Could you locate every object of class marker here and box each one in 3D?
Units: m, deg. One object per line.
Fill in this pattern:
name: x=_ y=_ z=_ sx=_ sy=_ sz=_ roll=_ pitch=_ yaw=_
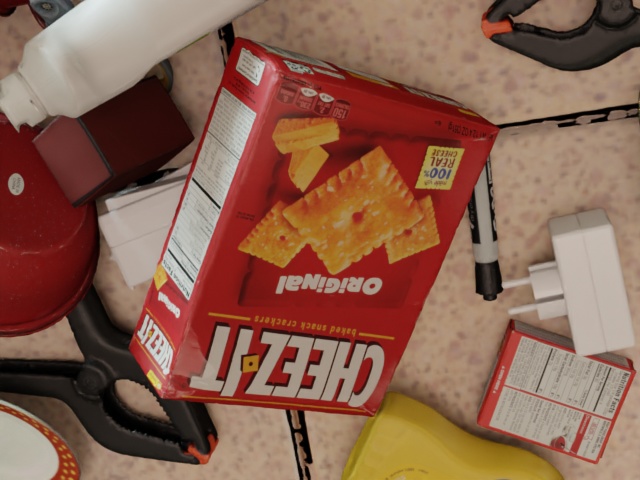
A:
marker: x=0.107 y=-0.018 z=0.708 sx=0.020 sy=0.020 sz=0.121 roll=-5 pitch=104 yaw=10

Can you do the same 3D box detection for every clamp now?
clamp: x=-0.168 y=0.099 z=0.770 sx=0.210 sy=0.036 sz=0.165 roll=42 pitch=113 yaw=-5
clamp: x=0.188 y=-0.139 z=0.653 sx=0.172 sy=0.039 sz=0.120 roll=-17 pitch=101 yaw=20

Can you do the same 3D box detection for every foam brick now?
foam brick: x=-0.130 y=-0.064 z=0.680 sx=0.053 sy=0.078 sz=0.051 roll=-31 pitch=91 yaw=41

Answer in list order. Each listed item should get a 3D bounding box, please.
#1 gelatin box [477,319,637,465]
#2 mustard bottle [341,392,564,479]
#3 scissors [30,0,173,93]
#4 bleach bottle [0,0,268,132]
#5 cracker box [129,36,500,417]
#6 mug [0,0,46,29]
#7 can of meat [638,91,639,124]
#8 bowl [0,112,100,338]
gelatin box: x=0.160 y=0.103 z=0.728 sx=0.089 sy=0.030 sz=0.073 roll=18 pitch=105 yaw=4
mustard bottle: x=0.113 y=0.182 z=0.740 sx=0.191 sy=0.058 sz=0.096 roll=23 pitch=116 yaw=1
scissors: x=-0.175 y=-0.136 z=0.657 sx=0.096 sy=0.016 sz=0.201 roll=-21 pitch=145 yaw=31
bleach bottle: x=-0.075 y=-0.143 z=0.612 sx=0.250 sy=0.103 sz=0.068 roll=-36 pitch=102 yaw=-10
cracker box: x=-0.004 y=0.001 z=0.663 sx=0.163 sy=0.072 sz=0.214 roll=11 pitch=109 yaw=-32
mug: x=-0.168 y=-0.183 z=0.673 sx=0.081 sy=0.093 sz=0.117 roll=-10 pitch=126 yaw=6
can of meat: x=0.247 y=-0.049 z=0.660 sx=0.084 sy=0.057 sz=0.102 roll=-7 pitch=105 yaw=8
bowl: x=-0.201 y=-0.023 z=0.675 sx=0.162 sy=0.161 sz=0.055 roll=50 pitch=134 yaw=-7
